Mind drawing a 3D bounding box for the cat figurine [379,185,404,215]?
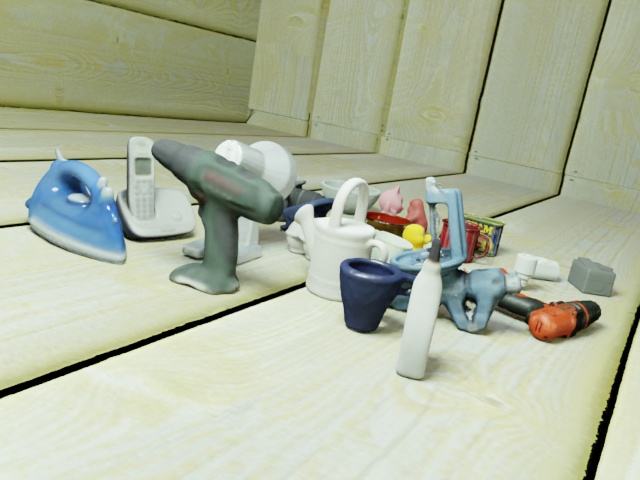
[{"bbox_3d":[0.174,-0.081,1.437,0.067,0.118,0.128,13,16,13],"label":"cat figurine"}]

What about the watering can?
[{"bbox_3d":[0.033,-0.008,0.937,0.172,0.194,0.101,13,15,11],"label":"watering can"}]

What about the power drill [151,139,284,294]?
[{"bbox_3d":[-0.170,-0.033,0.875,0.229,0.208,0.076,15,16,19],"label":"power drill"}]

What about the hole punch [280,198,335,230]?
[{"bbox_3d":[-0.024,-0.060,1.287,0.100,0.091,0.109,20,19,35],"label":"hole punch"}]

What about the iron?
[{"bbox_3d":[-0.398,-0.065,0.975,0.257,0.141,0.119,21,19,36],"label":"iron"}]

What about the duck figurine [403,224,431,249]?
[{"bbox_3d":[0.183,0.009,1.174,0.105,0.086,0.077,3,16,-23],"label":"duck figurine"}]

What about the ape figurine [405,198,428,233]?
[{"bbox_3d":[0.241,-0.062,1.458,0.075,0.092,0.078,20,19,35],"label":"ape figurine"}]

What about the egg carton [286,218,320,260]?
[{"bbox_3d":[0.010,0.004,1.118,0.149,0.069,0.107,23,20,40],"label":"egg carton"}]

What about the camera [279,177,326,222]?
[{"bbox_3d":[-0.061,-0.101,1.395,0.136,0.101,0.143,15,16,19],"label":"camera"}]

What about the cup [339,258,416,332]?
[{"bbox_3d":[0.080,0.084,0.821,0.118,0.095,0.091,9,15,-3],"label":"cup"}]

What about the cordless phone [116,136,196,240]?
[{"bbox_3d":[-0.302,-0.097,1.070,0.093,0.185,0.148,21,19,37],"label":"cordless phone"}]

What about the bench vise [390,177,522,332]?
[{"bbox_3d":[0.209,0.019,0.897,0.207,0.220,0.121,9,15,-3],"label":"bench vise"}]

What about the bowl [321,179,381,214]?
[{"bbox_3d":[0.080,-0.113,1.579,0.167,0.075,0.167,9,15,-2],"label":"bowl"}]

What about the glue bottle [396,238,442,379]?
[{"bbox_3d":[0.129,0.081,0.713,0.037,0.173,0.078,12,15,8],"label":"glue bottle"}]

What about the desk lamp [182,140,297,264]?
[{"bbox_3d":[-0.138,-0.077,1.044,0.117,0.213,0.204,16,16,21],"label":"desk lamp"}]
